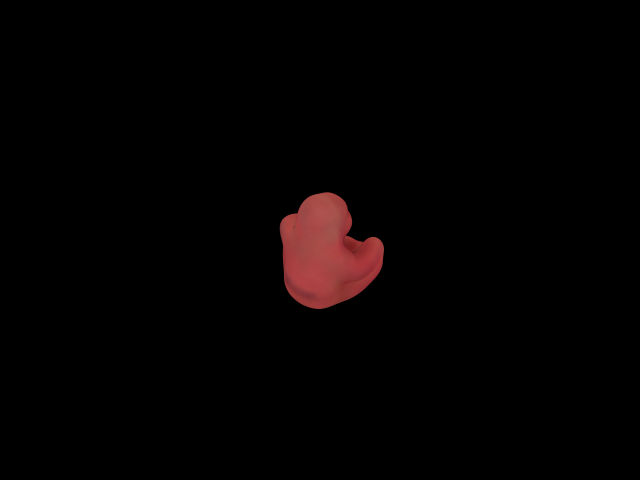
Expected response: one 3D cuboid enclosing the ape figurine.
[{"bbox_3d":[0.004,0.001,0.400,0.077,0.092,0.076,36,66,19],"label":"ape figurine"}]
